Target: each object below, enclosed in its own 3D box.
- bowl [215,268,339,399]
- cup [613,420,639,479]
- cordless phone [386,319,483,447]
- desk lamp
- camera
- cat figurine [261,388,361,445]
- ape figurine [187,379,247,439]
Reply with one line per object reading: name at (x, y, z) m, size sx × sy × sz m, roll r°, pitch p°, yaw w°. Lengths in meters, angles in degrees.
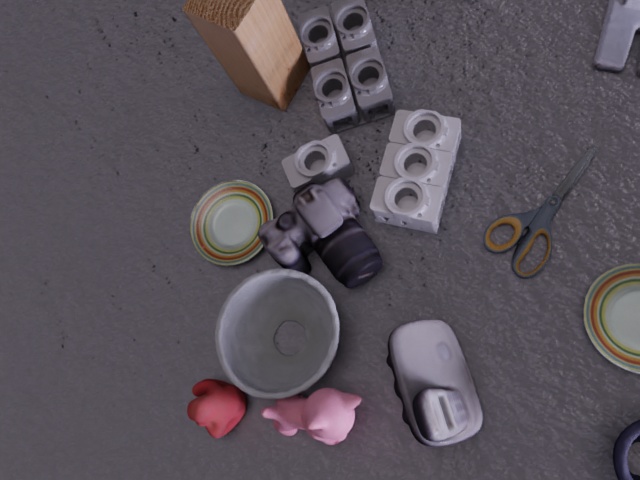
bowl at (-0.048, 0.125, 0.756) m, size 0.167 × 0.075 × 0.167 m, roll -4°, pitch 73°, yaw 13°
cup at (0.365, 0.230, 0.611) m, size 0.117 × 0.095 × 0.091 m, roll -31°, pitch 69°, yaw 4°
cordless phone at (0.124, 0.157, 0.645) m, size 0.094 × 0.185 × 0.147 m, roll -22°, pitch 70°, yaw 7°
desk lamp at (0.430, -0.344, 0.698) m, size 0.117 × 0.214 × 0.203 m, roll 15°, pitch 78°, yaw 18°
camera at (0.007, 0.003, 0.764) m, size 0.143 × 0.101 × 0.136 m, roll -37°, pitch 69°, yaw 2°
cat figurine at (-0.009, 0.213, 0.698) m, size 0.127 × 0.118 × 0.067 m, roll 0°, pitch 74°, yaw 14°
ape figurine at (-0.141, 0.218, 0.743) m, size 0.076 × 0.092 × 0.078 m, roll -11°, pitch 72°, yaw 11°
